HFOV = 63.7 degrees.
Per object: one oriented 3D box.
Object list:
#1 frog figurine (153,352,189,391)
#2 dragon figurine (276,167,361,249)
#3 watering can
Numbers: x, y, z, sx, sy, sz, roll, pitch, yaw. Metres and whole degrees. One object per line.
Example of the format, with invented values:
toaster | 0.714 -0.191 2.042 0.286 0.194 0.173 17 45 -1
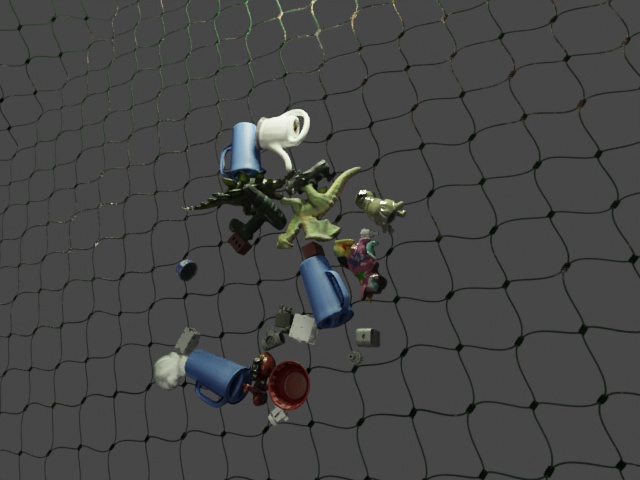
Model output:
frog figurine | -0.551 0.494 1.956 0.158 0.121 0.141 -25 44 30
dragon figurine | 0.006 -0.094 1.876 0.409 0.120 0.247 -29 59 7
watering can | -0.163 -0.401 2.063 0.224 0.102 0.356 -1 52 21
